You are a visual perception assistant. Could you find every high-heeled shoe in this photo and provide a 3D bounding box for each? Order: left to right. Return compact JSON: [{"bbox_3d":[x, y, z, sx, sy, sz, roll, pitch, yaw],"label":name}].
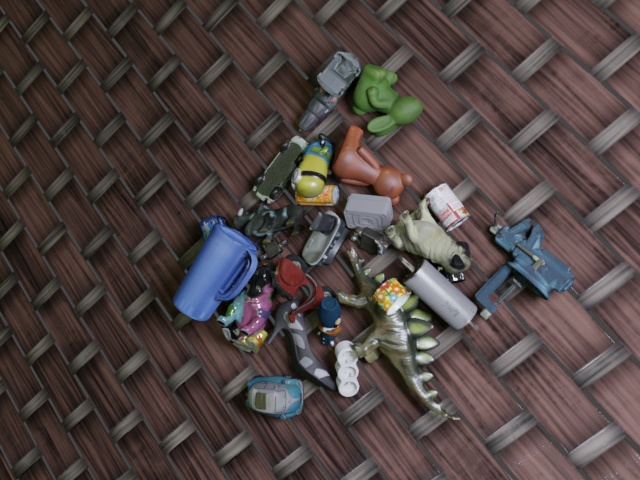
[{"bbox_3d":[-0.025,0.271,1.401,0.249,0.086,0.145,38,66,0],"label":"high-heeled shoe"}]

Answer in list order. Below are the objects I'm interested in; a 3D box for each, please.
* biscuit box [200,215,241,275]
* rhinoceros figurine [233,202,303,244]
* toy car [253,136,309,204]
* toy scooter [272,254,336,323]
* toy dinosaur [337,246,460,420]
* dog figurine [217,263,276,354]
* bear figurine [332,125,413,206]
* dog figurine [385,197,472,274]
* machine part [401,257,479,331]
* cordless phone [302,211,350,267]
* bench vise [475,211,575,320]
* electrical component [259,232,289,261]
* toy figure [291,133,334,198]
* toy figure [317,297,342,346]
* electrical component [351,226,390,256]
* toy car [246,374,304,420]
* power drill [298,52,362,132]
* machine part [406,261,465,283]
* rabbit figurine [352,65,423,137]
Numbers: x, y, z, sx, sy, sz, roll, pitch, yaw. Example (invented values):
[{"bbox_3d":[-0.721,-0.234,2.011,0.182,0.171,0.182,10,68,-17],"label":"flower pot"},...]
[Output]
[{"bbox_3d":[-0.275,0.034,1.492,0.059,0.062,0.202,-20,80,14],"label":"biscuit box"},{"bbox_3d":[-0.139,-0.053,1.436,0.190,0.073,0.112,-9,60,10],"label":"rhinoceros figurine"},{"bbox_3d":[-0.103,-0.190,1.458,0.073,0.056,0.201,40,100,11],"label":"toy car"},{"bbox_3d":[-0.059,0.133,1.375,0.184,0.075,0.135,44,70,2],"label":"toy scooter"},{"bbox_3d":[0.179,0.225,1.302,0.199,0.105,0.471,-25,79,14],"label":"toy dinosaur"},{"bbox_3d":[-0.163,0.169,1.429,0.109,0.191,0.219,20,58,22],"label":"dog figurine"},{"bbox_3d":[0.134,-0.183,1.359,0.196,0.120,0.132,20,48,-6],"label":"bear figurine"},{"bbox_3d":[0.257,0.020,1.282,0.121,0.172,0.190,-34,80,-16],"label":"dog figurine"},{"bbox_3d":[0.277,0.126,1.243,0.243,0.079,0.079,43,100,-2],"label":"machine part"},{"bbox_3d":[-0.004,-0.004,1.341,0.089,0.184,0.146,32,96,14],"label":"cordless phone"},{"bbox_3d":[0.437,0.073,1.224,0.240,0.128,0.224,-47,71,5],"label":"bench vise"},{"bbox_3d":[-0.134,0.015,1.467,0.094,0.021,0.063,-35,75,12],"label":"electrical component"},{"bbox_3d":[-0.011,-0.190,1.386,0.089,0.082,0.180,12,58,26],"label":"toy figure"},{"bbox_3d":[0.025,0.208,1.353,0.058,0.154,0.064,-13,46,-12],"label":"toy figure"},{"bbox_3d":[0.123,0.004,1.350,0.102,0.078,0.045,32,54,14],"label":"electrical component"},{"bbox_3d":[-0.128,0.404,1.391,0.162,0.103,0.109,3,85,17],"label":"toy car"},{"bbox_3d":[0.028,-0.377,1.356,0.086,0.207,0.232,40,87,1],"label":"power drill"},{"bbox_3d":[0.280,0.077,1.316,0.139,0.039,0.084,-9,88,16],"label":"machine part"},{"bbox_3d":[0.168,-0.338,1.344,0.170,0.121,0.159,34,103,21],"label":"rabbit figurine"}]
